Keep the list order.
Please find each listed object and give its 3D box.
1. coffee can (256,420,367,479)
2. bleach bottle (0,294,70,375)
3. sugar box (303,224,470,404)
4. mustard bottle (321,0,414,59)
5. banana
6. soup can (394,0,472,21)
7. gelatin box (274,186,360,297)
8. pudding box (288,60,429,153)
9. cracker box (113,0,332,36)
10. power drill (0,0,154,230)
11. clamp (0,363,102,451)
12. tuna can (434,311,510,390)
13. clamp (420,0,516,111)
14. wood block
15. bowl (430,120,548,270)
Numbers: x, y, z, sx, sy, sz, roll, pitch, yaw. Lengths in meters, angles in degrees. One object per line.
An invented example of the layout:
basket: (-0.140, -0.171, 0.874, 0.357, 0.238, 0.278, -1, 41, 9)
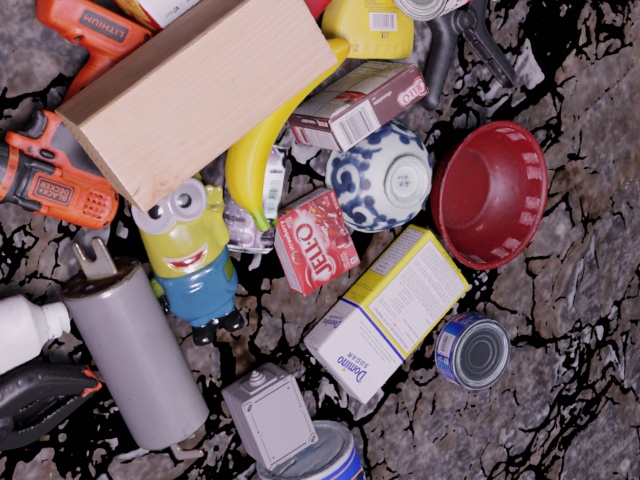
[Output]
coffee can: (0.004, 0.272, 1.099, 0.102, 0.103, 0.140, -29, 114, -23)
bleach bottle: (-0.328, 0.089, 0.872, 0.250, 0.068, 0.103, -14, 146, -29)
sugar box: (0.072, 0.077, 1.132, 0.176, 0.048, 0.093, -44, 118, -11)
mustard bottle: (0.049, -0.274, 1.035, 0.096, 0.058, 0.192, -5, 103, -32)
banana: (-0.038, -0.110, 0.974, 0.069, 0.037, 0.198, 30, 84, -42)
soup can: (0.121, -0.255, 1.022, 0.102, 0.069, 0.068, -34, 117, -43)
gelatin box: (-0.007, 0.001, 1.077, 0.073, 0.030, 0.089, -30, 113, -22)
pudding box: (0.036, -0.133, 1.039, 0.113, 0.090, 0.039, -34, 114, -20)
cracker box: (-0.104, -0.249, 0.943, 0.164, 0.072, 0.213, -50, 121, -10)
power drill: (-0.234, -0.116, 0.904, 0.184, 0.057, 0.188, 20, 92, -35)
clamp: (-0.290, 0.165, 0.923, 0.209, 0.036, 0.165, -17, 143, -40)
tuna can: (0.174, 0.126, 1.208, 0.086, 0.034, 0.086, -7, 104, -29)
clamp: (0.137, -0.219, 1.110, 0.120, 0.039, 0.171, -29, 108, -28)
wood block: (-0.101, -0.128, 0.882, 0.206, 0.090, 0.090, -39, 119, -11)
bowl: (0.171, -0.051, 1.151, 0.161, 0.055, 0.162, -10, 107, -35)
